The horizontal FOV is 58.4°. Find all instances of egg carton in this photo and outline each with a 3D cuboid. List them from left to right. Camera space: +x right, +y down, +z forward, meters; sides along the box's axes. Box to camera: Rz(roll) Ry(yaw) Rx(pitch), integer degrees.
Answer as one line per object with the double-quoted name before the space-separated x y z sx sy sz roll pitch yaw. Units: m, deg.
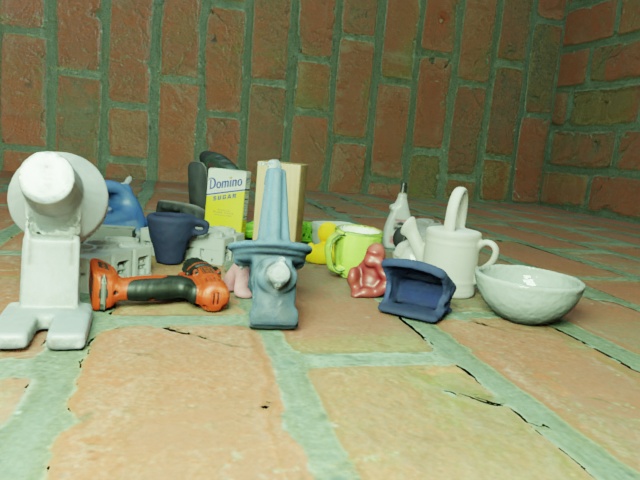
"egg carton" 0.226 0.041 1.167 0.150 0.069 0.107 3 9 -11

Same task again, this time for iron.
"iron" -0.469 -0.061 1.209 0.118 0.141 0.259 7 10 15

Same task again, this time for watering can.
"watering can" 0.232 0.000 1.036 0.172 0.194 0.101 6 9 6

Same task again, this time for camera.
"camera" 0.249 -0.003 1.358 0.144 0.101 0.136 -1 11 -31

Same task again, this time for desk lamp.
"desk lamp" -0.319 -0.001 0.687 0.118 0.213 0.202 2 10 -19

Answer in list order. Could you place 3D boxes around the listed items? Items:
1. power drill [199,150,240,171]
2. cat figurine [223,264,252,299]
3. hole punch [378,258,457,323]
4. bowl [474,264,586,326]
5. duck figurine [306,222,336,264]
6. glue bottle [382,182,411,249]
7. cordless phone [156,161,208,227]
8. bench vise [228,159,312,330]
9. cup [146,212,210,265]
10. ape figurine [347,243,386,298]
"power drill" -0.266 -0.122 1.481 0.076 0.208 0.228 -1 11 -33
"cat figurine" -0.094 0.027 0.936 0.067 0.118 0.128 14 13 43
"hole punch" 0.149 0.070 0.884 0.108 0.091 0.101 10 10 27
"bowl" 0.323 0.090 0.899 0.167 0.075 0.167 5 9 -1
"duck figurine" 0.011 0.004 1.230 0.077 0.086 0.105 14 13 43
"glue bottle" 0.206 -0.063 1.475 0.078 0.173 0.037 3 9 -11
"cordless phone" -0.326 -0.101 1.393 0.147 0.185 0.094 9 10 25
"bench vise" -0.053 0.002 0.790 0.122 0.220 0.206 0 11 -28
"cup" -0.269 -0.001 1.086 0.117 0.095 0.091 5 9 0
"ape figurine" 0.089 0.050 0.971 0.077 0.092 0.076 10 11 30
